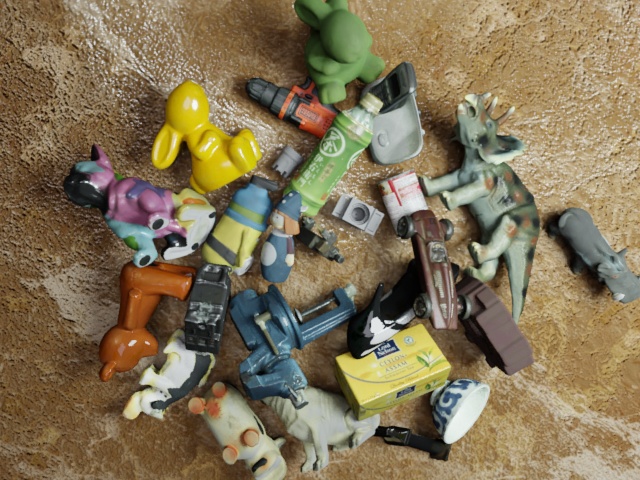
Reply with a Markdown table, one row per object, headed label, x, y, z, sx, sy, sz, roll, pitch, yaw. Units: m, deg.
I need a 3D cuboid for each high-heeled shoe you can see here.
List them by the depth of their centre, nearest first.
| label | x | y | z | sx | sy | sz | roll | pitch | yaw |
| --- | --- | --- | --- | --- | --- | --- | --- | --- | --- |
| high-heeled shoe | 0.148 | 0.116 | 0.913 | 0.249 | 0.086 | 0.145 | -9 | 122 | -39 |

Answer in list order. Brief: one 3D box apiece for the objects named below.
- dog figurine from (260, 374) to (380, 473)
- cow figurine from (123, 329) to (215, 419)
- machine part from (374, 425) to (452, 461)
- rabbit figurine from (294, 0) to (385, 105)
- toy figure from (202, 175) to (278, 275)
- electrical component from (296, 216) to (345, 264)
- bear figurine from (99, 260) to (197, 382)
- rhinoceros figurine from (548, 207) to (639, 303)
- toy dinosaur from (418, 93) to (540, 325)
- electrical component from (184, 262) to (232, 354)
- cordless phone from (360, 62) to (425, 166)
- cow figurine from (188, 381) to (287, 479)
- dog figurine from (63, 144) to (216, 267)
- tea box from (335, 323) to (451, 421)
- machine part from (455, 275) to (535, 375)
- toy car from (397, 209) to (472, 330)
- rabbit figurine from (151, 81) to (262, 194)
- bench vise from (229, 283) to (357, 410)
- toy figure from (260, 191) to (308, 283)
| label | x | y | z | sx | sy | sz | roll | pitch | yaw |
| --- | --- | --- | --- | --- | --- | --- | --- | --- | --- |
| dog figurine | -0.006 | 0.275 | 0.925 | 0.172 | 0.121 | 0.190 | -17 | 72 | -36 |
| cow figurine | -0.257 | 0.245 | 0.918 | 0.098 | 0.068 | 0.167 | 36 | 90 | -10 |
| machine part | 0.163 | 0.352 | 0.946 | 0.139 | 0.084 | 0.039 | 21 | 61 | -13 |
| rabbit figurine | 0.035 | -0.304 | 0.815 | 0.121 | 0.170 | 0.159 | -22 | 97 | -4 |
| toy figure | -0.134 | -0.025 | 0.913 | 0.089 | 0.082 | 0.180 | 24 | 97 | 14 |
| electrical component | -0.002 | -0.003 | 0.916 | 0.078 | 0.102 | 0.045 | 31 | 92 | -29 |
| bear figurine | -0.288 | 0.135 | 0.886 | 0.132 | 0.120 | 0.195 | 11 | 92 | -8 |
| rhinoceros figurine | 0.487 | 0.023 | 0.939 | 0.073 | 0.112 | 0.190 | -35 | 85 | -5 |
| toy dinosaur | 0.309 | -0.053 | 0.928 | 0.192 | 0.131 | 0.404 | -29 | 99 | -3 |
| electrical component | -0.182 | 0.118 | 0.883 | 0.058 | 0.134 | 0.115 | 11 | 54 | -3 |
| cordless phone | 0.134 | -0.204 | 0.875 | 0.089 | 0.184 | 0.146 | -12 | 92 | -8 |
| cow figurine | -0.129 | 0.329 | 0.909 | 0.085 | 0.127 | 0.195 | -40 | 79 | -3 |
| dog figurine | -0.304 | -0.069 | 0.889 | 0.219 | 0.191 | 0.108 | 41 | 122 | 22 |
| tea box | 0.119 | 0.220 | 0.901 | 0.170 | 0.068 | 0.098 | -20 | 50 | -16 |
| machine part | 0.279 | 0.142 | 0.899 | 0.056 | 0.179 | 0.179 | -33 | 93 | -1 |
| toy car | 0.181 | 0.041 | 0.844 | 0.089 | 0.053 | 0.202 | 6 | 59 | -22 |
| rabbit figurine | -0.197 | -0.172 | 0.888 | 0.162 | 0.122 | 0.173 | -20 | 114 | 19 |
| bench vise | -0.033 | 0.150 | 0.880 | 0.241 | 0.128 | 0.224 | -26 | 48 | -16 |
| toy figure | -0.061 | -0.006 | 0.883 | 0.064 | 0.058 | 0.154 | 16 | 109 | 13 |
